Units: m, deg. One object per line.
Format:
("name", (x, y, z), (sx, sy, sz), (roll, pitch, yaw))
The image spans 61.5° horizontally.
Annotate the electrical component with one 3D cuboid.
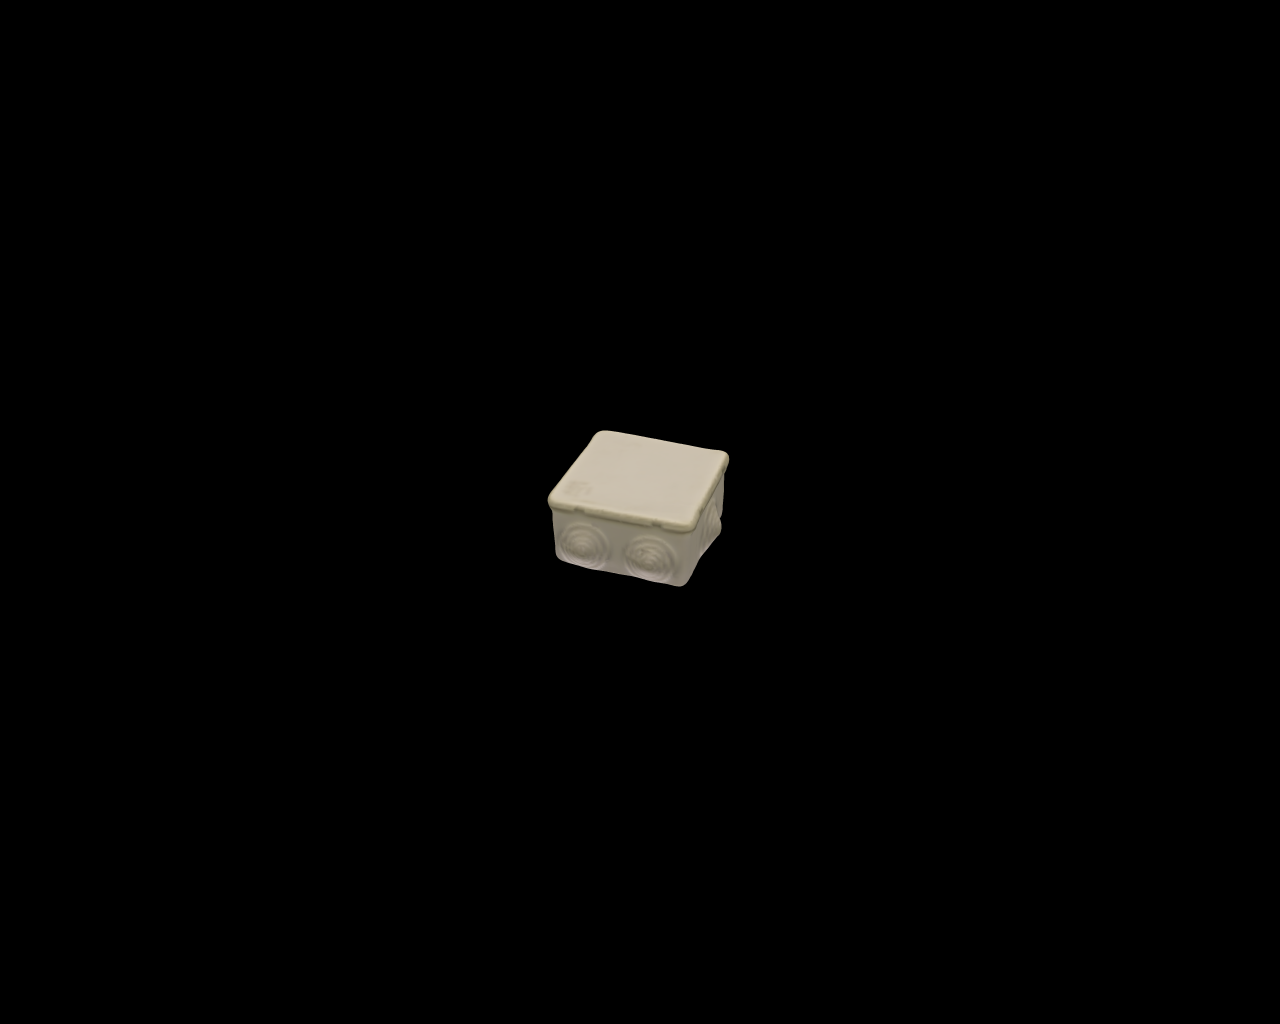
("electrical component", (0.001, -0.003, 0.650), (0.100, 0.048, 0.100), (11, 36, 16))
